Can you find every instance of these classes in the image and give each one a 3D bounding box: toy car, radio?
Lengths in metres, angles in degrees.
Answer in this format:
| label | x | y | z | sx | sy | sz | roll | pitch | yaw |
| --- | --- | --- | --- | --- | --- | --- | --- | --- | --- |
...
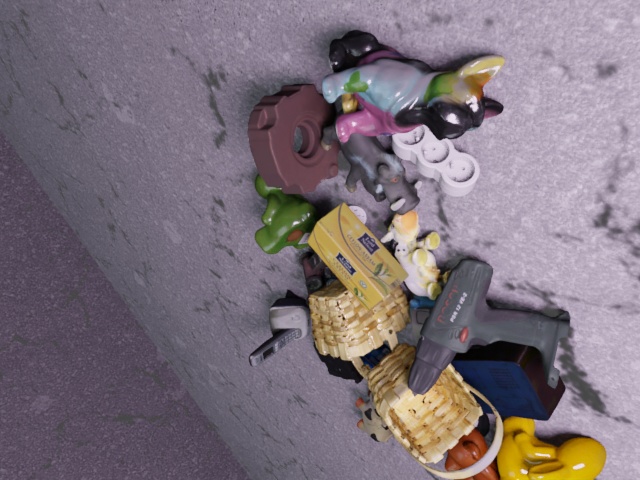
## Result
| label | x | y | z | sx | sy | sz | roll | pitch | yaw |
| --- | --- | --- | --- | --- | --- | --- | --- | --- | --- |
| toy car | -0.008 | 0.117 | 1.207 | 0.089 | 0.053 | 0.201 | -114 | 11 | -48 |
| toy car | 0.215 | 0.148 | 0.935 | 0.162 | 0.103 | 0.109 | 5 | 128 | 51 |
| radio | 0.302 | 0.239 | 0.951 | 0.131 | 0.073 | 0.230 | 55 | 150 | -10 |

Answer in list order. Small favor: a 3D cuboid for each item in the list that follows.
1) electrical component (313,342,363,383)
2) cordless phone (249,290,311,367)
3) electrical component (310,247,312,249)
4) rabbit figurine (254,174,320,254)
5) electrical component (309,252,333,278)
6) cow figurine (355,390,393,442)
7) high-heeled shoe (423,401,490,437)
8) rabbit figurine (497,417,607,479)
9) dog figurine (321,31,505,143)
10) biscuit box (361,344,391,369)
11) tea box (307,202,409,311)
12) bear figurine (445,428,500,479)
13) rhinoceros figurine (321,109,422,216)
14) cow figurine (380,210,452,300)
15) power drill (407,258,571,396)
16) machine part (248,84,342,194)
| label | x | y | z | sx | sy | sz | roll | pitch | yaw |
| --- | --- | --- | --- | --- | --- | --- | --- | --- | --- |
| electrical component | 0.046 | 0.283 | 1.328 | 0.134 | 0.058 | 0.114 | 2 | 123 | 50 |
| cordless phone | -0.112 | 0.227 | 1.346 | 0.089 | 0.184 | 0.146 | 36 | 146 | 29 |
| electrical component | -0.002 | -0.003 | 1.122 | 0.063 | 0.021 | 0.094 | -2 | 121 | 52 |
| rabbit figurine | -0.080 | -0.080 | 1.052 | 0.170 | 0.121 | 0.159 | 60 | 145 | 24 |
| electrical component | 0.024 | 0.042 | 1.099 | 0.102 | 0.078 | 0.045 | -44 | 63 | 53 |
| cow figurine | 0.153 | 0.429 | 1.322 | 0.127 | 0.085 | 0.194 | 34 | 143 | 35 |
| high-heeled shoe | 0.239 | 0.357 | 1.146 | 0.249 | 0.086 | 0.145 | 21 | 136 | 30 |
| rabbit figurine | 0.399 | 0.380 | 0.928 | 0.173 | 0.162 | 0.121 | -21 | 94 | 39 |
| dog figurine | 0.122 | -0.200 | 0.694 | 0.219 | 0.191 | 0.108 | -2 | 139 | 14 |
| biscuit box | 0.120 | 0.265 | 1.213 | 0.203 | 0.059 | 0.062 | 39 | 147 | 17 |
| tea box | 0.062 | 0.031 | 0.930 | 0.170 | 0.068 | 0.098 | 49 | 158 | 10 |
| bear figurine | 0.284 | 0.430 | 1.011 | 0.195 | 0.132 | 0.120 | 39 | -178 | -32 |
| rhinoceros figurine | 0.086 | -0.123 | 0.841 | 0.190 | 0.073 | 0.112 | 54 | 146 | -6 |
| cow figurine | 0.155 | 0.019 | 0.913 | 0.098 | 0.068 | 0.167 | 2 | 124 | 57 |
| power drill | 0.259 | 0.155 | 0.817 | 0.208 | 0.232 | 0.086 | 15 | 174 | 27 |
| machine part | -0.033 | -0.161 | 0.863 | 0.056 | 0.179 | 0.179 | 10 | 131 | 43 |
